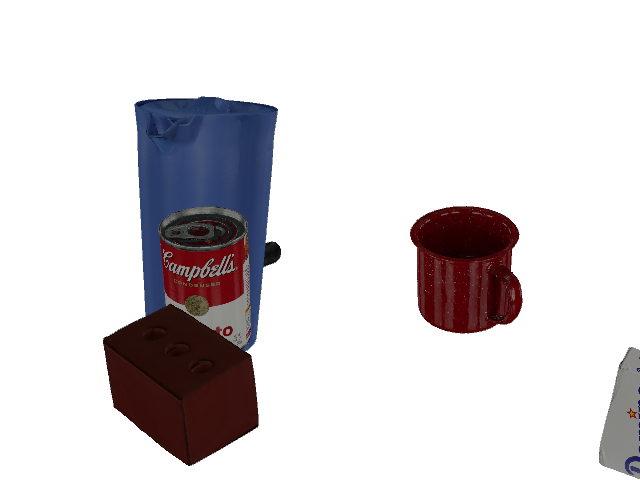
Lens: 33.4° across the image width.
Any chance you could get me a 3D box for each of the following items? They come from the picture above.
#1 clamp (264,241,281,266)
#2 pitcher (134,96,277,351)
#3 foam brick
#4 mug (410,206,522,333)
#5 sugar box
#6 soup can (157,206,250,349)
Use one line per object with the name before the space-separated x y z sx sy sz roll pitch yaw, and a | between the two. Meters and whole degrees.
clamp | -0.126 0.036 1.212 0.120 0.039 0.171 0 30 30
pitcher | -0.106 -0.017 1.030 0.149 0.243 0.145 -2 14 -19
foam brick | -0.081 0.083 0.619 0.052 0.051 0.078 -27 39 -37
mug | 0.133 0.032 0.929 0.093 0.081 0.117 -23 36 -28
sugar box | 0.303 0.152 0.796 0.176 0.093 0.048 15 27 23
soup can | -0.089 0.033 0.830 0.068 0.102 0.068 0 28 0
